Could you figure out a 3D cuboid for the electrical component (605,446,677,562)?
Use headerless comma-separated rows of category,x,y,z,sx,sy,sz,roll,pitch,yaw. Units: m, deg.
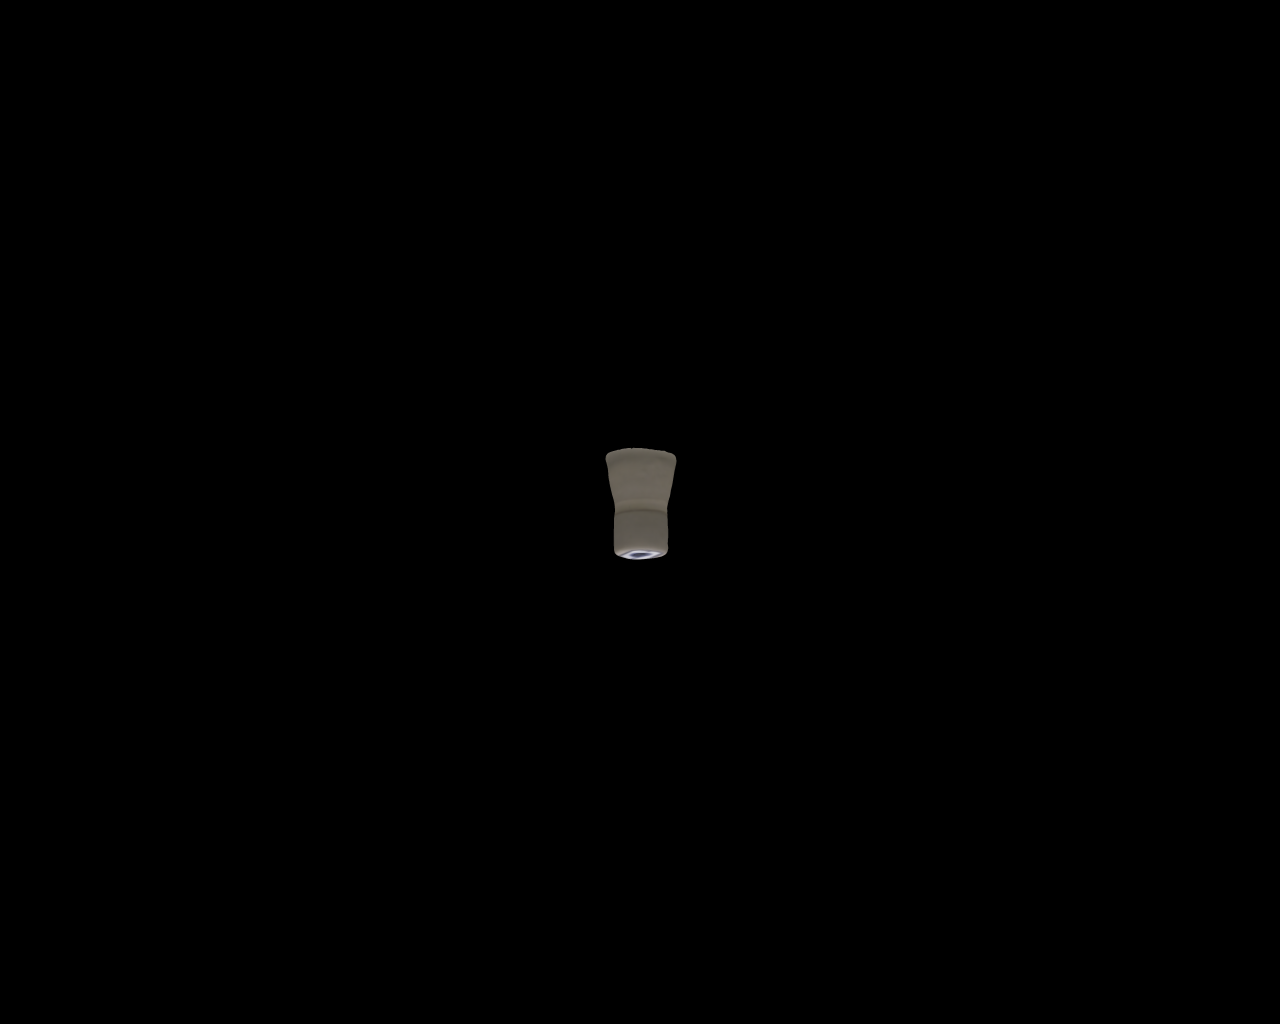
electrical component,0.001,-0.003,0.650,0.044,0.065,0.044,0,-14,0
